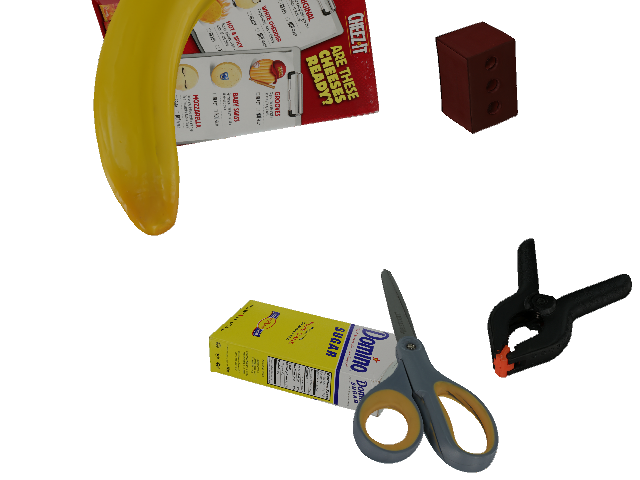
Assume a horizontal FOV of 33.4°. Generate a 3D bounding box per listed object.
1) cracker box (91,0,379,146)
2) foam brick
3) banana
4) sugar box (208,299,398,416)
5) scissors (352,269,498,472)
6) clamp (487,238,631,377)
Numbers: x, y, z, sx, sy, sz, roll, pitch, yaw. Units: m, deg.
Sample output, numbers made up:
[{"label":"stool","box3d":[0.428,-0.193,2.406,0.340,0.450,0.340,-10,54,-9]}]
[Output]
[{"label":"cracker box","box3d":[-0.068,-0.172,0.898,0.213,0.164,0.072,-10,44,1]},{"label":"foam brick","box3d":[0.140,-0.147,0.955,0.053,0.078,0.051,-23,37,-17]},{"label":"banana","box3d":[-0.069,-0.093,0.507,0.070,0.197,0.037,15,-31,9]},{"label":"sugar box","box3d":[-0.009,0.109,1.024,0.176,0.048,0.093,9,25,21]},{"label":"scissors","box3d":[0.045,0.082,0.700,0.096,0.016,0.202,-9,35,-21]},{"label":"clamp","box3d":[0.210,0.063,1.046,0.171,0.039,0.120,-36,44,-29]}]
